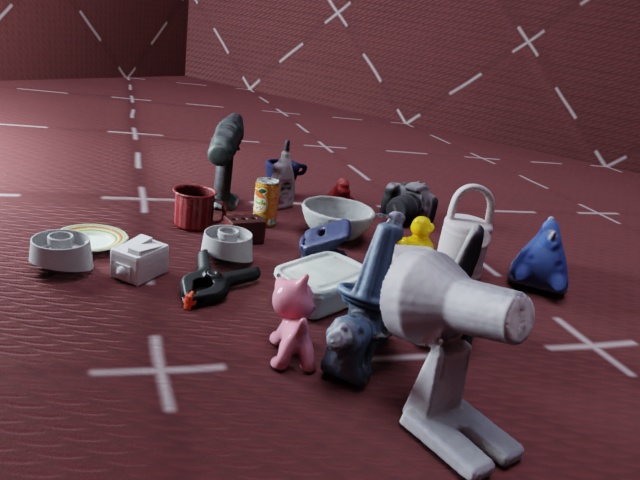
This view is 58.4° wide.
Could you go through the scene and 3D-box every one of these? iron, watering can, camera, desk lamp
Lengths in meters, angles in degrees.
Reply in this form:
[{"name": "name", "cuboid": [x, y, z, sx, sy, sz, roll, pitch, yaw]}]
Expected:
[{"name": "iron", "cuboid": [0.480, 0.016, 1.224, 0.118, 0.141, 0.259, 15, 22, 16]}, {"name": "watering can", "cuboid": [0.303, -0.017, 1.166, 0.101, 0.194, 0.172, -2, 23, -24]}, {"name": "camera", "cuboid": [0.216, -0.100, 1.475, 0.142, 0.101, 0.137, 22, 25, 31]}, {"name": "desk lamp", "cuboid": [0.165, 0.134, 0.693, 0.118, 0.213, 0.202, -8, 27, -37]}]

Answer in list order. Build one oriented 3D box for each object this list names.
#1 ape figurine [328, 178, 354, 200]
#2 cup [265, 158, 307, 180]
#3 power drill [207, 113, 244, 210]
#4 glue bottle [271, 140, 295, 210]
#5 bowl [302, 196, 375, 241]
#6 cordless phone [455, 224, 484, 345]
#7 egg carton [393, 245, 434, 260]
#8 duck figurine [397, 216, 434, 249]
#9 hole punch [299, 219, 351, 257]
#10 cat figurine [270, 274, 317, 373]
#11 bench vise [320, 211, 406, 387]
[{"name": "ape figurine", "cuboid": [0.051, -0.113, 1.456, 0.078, 0.092, 0.076, 1, 22, -19]}, {"name": "cup", "cuboid": [-0.092, -0.161, 1.521, 0.118, 0.095, 0.091, -4, 24, -30]}, {"name": "power drill", "cuboid": [-0.226, -0.188, 1.377, 0.075, 0.208, 0.229, 7, 21, -3]}, {"name": "glue bottle", "cuboid": [-0.091, -0.163, 1.415, 0.037, 0.173, 0.078, 24, 26, 35]}, {"name": "bowl", "cuboid": [0.038, -0.040, 1.287, 0.167, 0.075, 0.167, 8, 21, -3]}, {"name": "cordless phone", "cuboid": [0.219, 0.072, 0.915, 0.094, 0.185, 0.148, 13, 21, 11]}, {"name": "egg carton", "cuboid": [0.176, 0.056, 1.101, 0.150, 0.069, 0.107, 3, 22, -14]}, {"name": "duck figurine", "cuboid": [0.215, -0.010, 1.264, 0.105, 0.086, 0.077, -11, 29, -42]}, {"name": "hole punch", "cuboid": [0.010, 0.004, 1.140, 0.101, 0.091, 0.108, 8, 21, -2]}, {"name": "cat figurine", "cuboid": [-0.035, 0.107, 0.818, 0.067, 0.118, 0.127, 4, 21, -12]}, {"name": "bench vise", "cuboid": [0.080, 0.079, 0.792, 0.121, 0.220, 0.207, 10, 21, 5]}]
